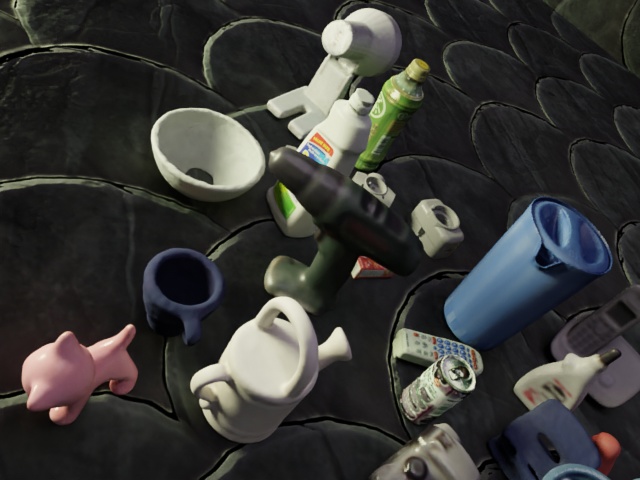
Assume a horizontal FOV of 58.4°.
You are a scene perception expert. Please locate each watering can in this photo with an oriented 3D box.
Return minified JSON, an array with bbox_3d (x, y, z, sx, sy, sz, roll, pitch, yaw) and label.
[{"bbox_3d":[-0.047,0.130,0.614,0.101,0.194,0.173,47,45,14],"label":"watering can"}]

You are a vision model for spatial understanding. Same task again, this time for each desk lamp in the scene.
[{"bbox_3d":[0.035,-0.310,1.037,0.118,0.213,0.204,43,44,9],"label":"desk lamp"}]

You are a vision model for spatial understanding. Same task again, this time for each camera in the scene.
[{"bbox_3d":[0.134,0.294,0.647,0.143,0.100,0.136,-22,66,-42],"label":"camera"}]

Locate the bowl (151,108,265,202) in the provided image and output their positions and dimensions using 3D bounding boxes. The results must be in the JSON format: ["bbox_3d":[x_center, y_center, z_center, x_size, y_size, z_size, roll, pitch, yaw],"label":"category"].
[{"bbox_3d":[-0.169,-0.112,0.841,0.168,0.074,0.167,17,46,-18],"label":"bowl"}]

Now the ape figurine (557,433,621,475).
[{"bbox_3d":[0.379,0.299,0.798,0.078,0.092,0.076,19,45,-15],"label":"ape figurine"}]

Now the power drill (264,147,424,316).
[{"bbox_3d":[0.007,0.003,0.748,0.230,0.208,0.075,25,44,-10],"label":"power drill"}]

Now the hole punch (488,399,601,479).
[{"bbox_3d":[0.300,0.284,0.763,0.101,0.091,0.108,-15,61,-39],"label":"hole punch"}]

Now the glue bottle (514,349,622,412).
[{"bbox_3d":[0.358,0.198,0.815,0.078,0.173,0.037,44,44,10],"label":"glue bottle"}]

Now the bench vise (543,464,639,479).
[{"bbox_3d":[0.348,0.309,0.676,0.208,0.219,0.121,-8,57,-36],"label":"bench vise"}]

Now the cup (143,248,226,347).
[{"bbox_3d":[-0.162,0.082,0.660,0.092,0.095,0.117,1,52,-30],"label":"cup"}]

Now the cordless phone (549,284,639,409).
[{"bbox_3d":[0.474,0.165,0.905,0.147,0.185,0.094,46,44,13],"label":"cordless phone"}]

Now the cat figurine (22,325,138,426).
[{"bbox_3d":[-0.235,0.124,0.561,0.067,0.117,0.128,47,45,14],"label":"cat figurine"}]
